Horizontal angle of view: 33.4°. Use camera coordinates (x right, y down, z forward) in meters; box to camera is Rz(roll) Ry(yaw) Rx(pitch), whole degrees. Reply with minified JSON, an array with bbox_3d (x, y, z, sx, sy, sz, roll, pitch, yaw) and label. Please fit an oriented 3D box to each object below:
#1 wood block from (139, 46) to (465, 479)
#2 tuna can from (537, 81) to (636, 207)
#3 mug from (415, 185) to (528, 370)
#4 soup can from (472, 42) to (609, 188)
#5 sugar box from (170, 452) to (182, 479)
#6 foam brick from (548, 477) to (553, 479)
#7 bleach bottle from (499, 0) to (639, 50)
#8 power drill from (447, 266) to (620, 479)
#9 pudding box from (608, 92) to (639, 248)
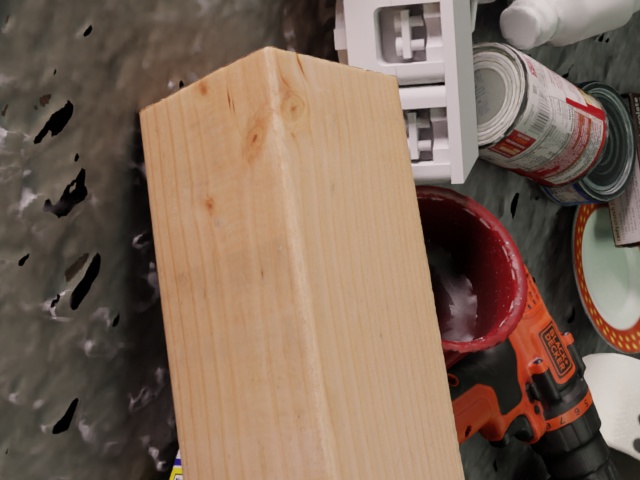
[{"bbox_3d":[-0.009,0.033,0.472,0.090,0.090,0.206,2,75,-47],"label":"wood block"},{"bbox_3d":[0.183,-0.067,0.742,0.085,0.034,0.086,2,87,-41],"label":"tuna can"},{"bbox_3d":[0.047,0.041,0.557,0.093,0.082,0.117,19,57,-14],"label":"mug"},{"bbox_3d":[0.126,-0.076,0.663,0.102,0.069,0.068,15,84,-47],"label":"soup can"},{"bbox_3d":[-0.041,0.166,0.511,0.093,0.048,0.176,41,52,-41],"label":"sugar box"},{"bbox_3d":[0.173,0.199,0.741,0.078,0.053,0.051,-38,132,-6],"label":"foam brick"},{"bbox_3d":[0.196,-0.188,0.710,0.250,0.103,0.068,-36,121,-34],"label":"bleach bottle"},{"bbox_3d":[0.102,0.126,0.649,0.187,0.057,0.184,-35,101,-41],"label":"power drill"},{"bbox_3d":[0.250,-0.053,0.805,0.089,0.039,0.113,-6,84,-47],"label":"pudding box"}]
